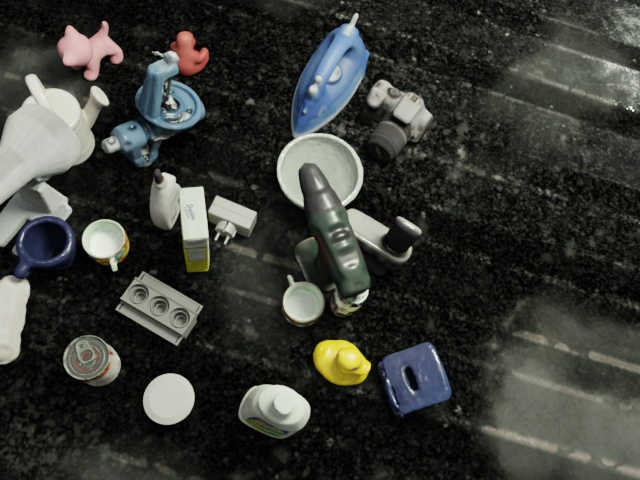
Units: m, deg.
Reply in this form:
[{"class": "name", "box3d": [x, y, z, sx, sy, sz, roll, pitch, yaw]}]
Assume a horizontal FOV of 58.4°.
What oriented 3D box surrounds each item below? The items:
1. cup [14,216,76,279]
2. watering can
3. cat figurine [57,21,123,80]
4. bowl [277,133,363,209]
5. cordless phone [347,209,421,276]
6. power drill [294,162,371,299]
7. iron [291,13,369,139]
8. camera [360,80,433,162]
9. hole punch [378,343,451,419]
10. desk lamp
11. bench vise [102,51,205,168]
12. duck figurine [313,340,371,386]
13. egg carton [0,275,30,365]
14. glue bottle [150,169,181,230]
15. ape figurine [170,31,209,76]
[{"class": "cup", "box3d": [-0.465, 0.027, 0.979, 0.091, 0.095, 0.118, 31, 68, 4]}, {"class": "watering can", "box3d": [-0.468, -0.223, 1.018, 0.101, 0.194, 0.173, 40, 69, 8]}, {"class": "cat figurine", "box3d": [-0.457, -0.377, 1.119, 0.067, 0.117, 0.128, 40, 69, 7]}, {"class": "bowl", "box3d": [-0.004, -0.119, 1.114, 0.167, 0.074, 0.167, 3, 69, -7]}, {"class": "cordless phone", "box3d": [0.110, -0.020, 1.035, 0.147, 0.185, 0.094, 30, 68, 3]}, {"class": "power drill", "box3d": [0.009, 0.004, 0.998, 0.076, 0.208, 0.229, -22, 74, -15]}, {"class": "iron", "box3d": [0.015, -0.334, 1.161, 0.118, 0.141, 0.258, 27, 68, 2]}, {"class": "camera", "box3d": [0.142, -0.240, 1.167, 0.143, 0.101, 0.137, 34, 69, 5]}, {"class": "hole punch", "box3d": [0.162, 0.244, 0.995, 0.101, 0.091, 0.108, -15, 73, -14]}, {"class": "desk lamp", "box3d": [-0.489, -0.095, 0.957, 0.118, 0.213, 0.203, 26, 68, 2]}, {"class": "bench vise", "box3d": [-0.294, -0.229, 1.033, 0.121, 0.219, 0.208, 29, 68, 3]}, {"class": "duck figurine", "box3d": [0.041, 0.208, 0.993, 0.104, 0.086, 0.077, 25, 68, 2]}, {"class": "egg carton", "box3d": [-0.540, 0.131, 0.942, 0.107, 0.069, 0.150, 1, 70, -8]}, {"class": "glue bottle", "box3d": [-0.274, -0.082, 1.006, 0.037, 0.173, 0.078, 19, 68, -1]}, {"class": "ape figurine", "box3d": [-0.270, -0.386, 1.164, 0.078, 0.092, 0.076, 29, 68, 3]}]
